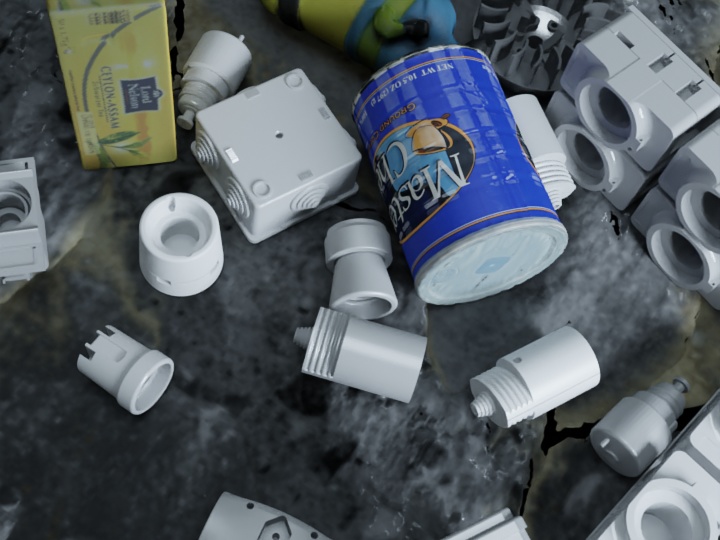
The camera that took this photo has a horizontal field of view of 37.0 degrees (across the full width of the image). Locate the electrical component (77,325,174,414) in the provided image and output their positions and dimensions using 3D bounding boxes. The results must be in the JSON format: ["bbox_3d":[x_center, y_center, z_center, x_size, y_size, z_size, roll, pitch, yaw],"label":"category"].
[{"bbox_3d":[-0.145,0.060,0.662,0.046,0.040,0.040,31,65,15],"label":"electrical component"}]

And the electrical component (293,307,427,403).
[{"bbox_3d":[-0.002,0.052,0.681,0.081,0.043,0.043,16,64,1],"label":"electrical component"}]

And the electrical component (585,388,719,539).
[{"bbox_3d":[0.229,0.148,0.655,0.105,0.060,0.186,43,67,13],"label":"electrical component"}]

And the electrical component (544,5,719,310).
[{"bbox_3d":[0.212,-0.072,0.733,0.060,0.105,0.186,-35,73,-21],"label":"electrical component"}]

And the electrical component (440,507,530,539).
[{"bbox_3d":[0.039,0.185,0.586,0.109,0.108,0.056,-22,71,-17],"label":"electrical component"}]

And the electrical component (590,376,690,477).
[{"bbox_3d":[0.182,0.096,0.684,0.078,0.040,0.040,-39,75,-22],"label":"electrical component"}]

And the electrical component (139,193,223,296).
[{"bbox_3d":[-0.116,-0.018,0.697,0.055,0.047,0.055,3,64,-6],"label":"electrical component"}]

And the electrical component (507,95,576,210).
[{"bbox_3d":[0.122,-0.078,0.759,0.043,0.043,0.081,-16,67,-14],"label":"electrical component"}]

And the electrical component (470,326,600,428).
[{"bbox_3d":[0.107,0.072,0.685,0.081,0.043,0.043,-24,70,-17],"label":"electrical component"}]

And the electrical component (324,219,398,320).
[{"bbox_3d":[0.000,0.000,0.705,0.045,0.045,0.055,-1,64,-8],"label":"electrical component"}]

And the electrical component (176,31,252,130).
[{"bbox_3d":[-0.107,-0.132,0.757,0.040,0.040,0.078,22,64,4],"label":"electrical component"}]

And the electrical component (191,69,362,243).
[{"bbox_3d":[-0.057,-0.080,0.734,0.100,0.048,0.099,-28,72,-20],"label":"electrical component"}]

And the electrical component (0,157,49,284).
[{"bbox_3d":[-0.261,-0.022,0.672,0.121,0.063,0.078,-8,66,-11],"label":"electrical component"}]

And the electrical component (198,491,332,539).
[{"bbox_3d":[-0.060,0.178,0.613,0.077,0.043,0.079,24,65,4],"label":"electrical component"}]
